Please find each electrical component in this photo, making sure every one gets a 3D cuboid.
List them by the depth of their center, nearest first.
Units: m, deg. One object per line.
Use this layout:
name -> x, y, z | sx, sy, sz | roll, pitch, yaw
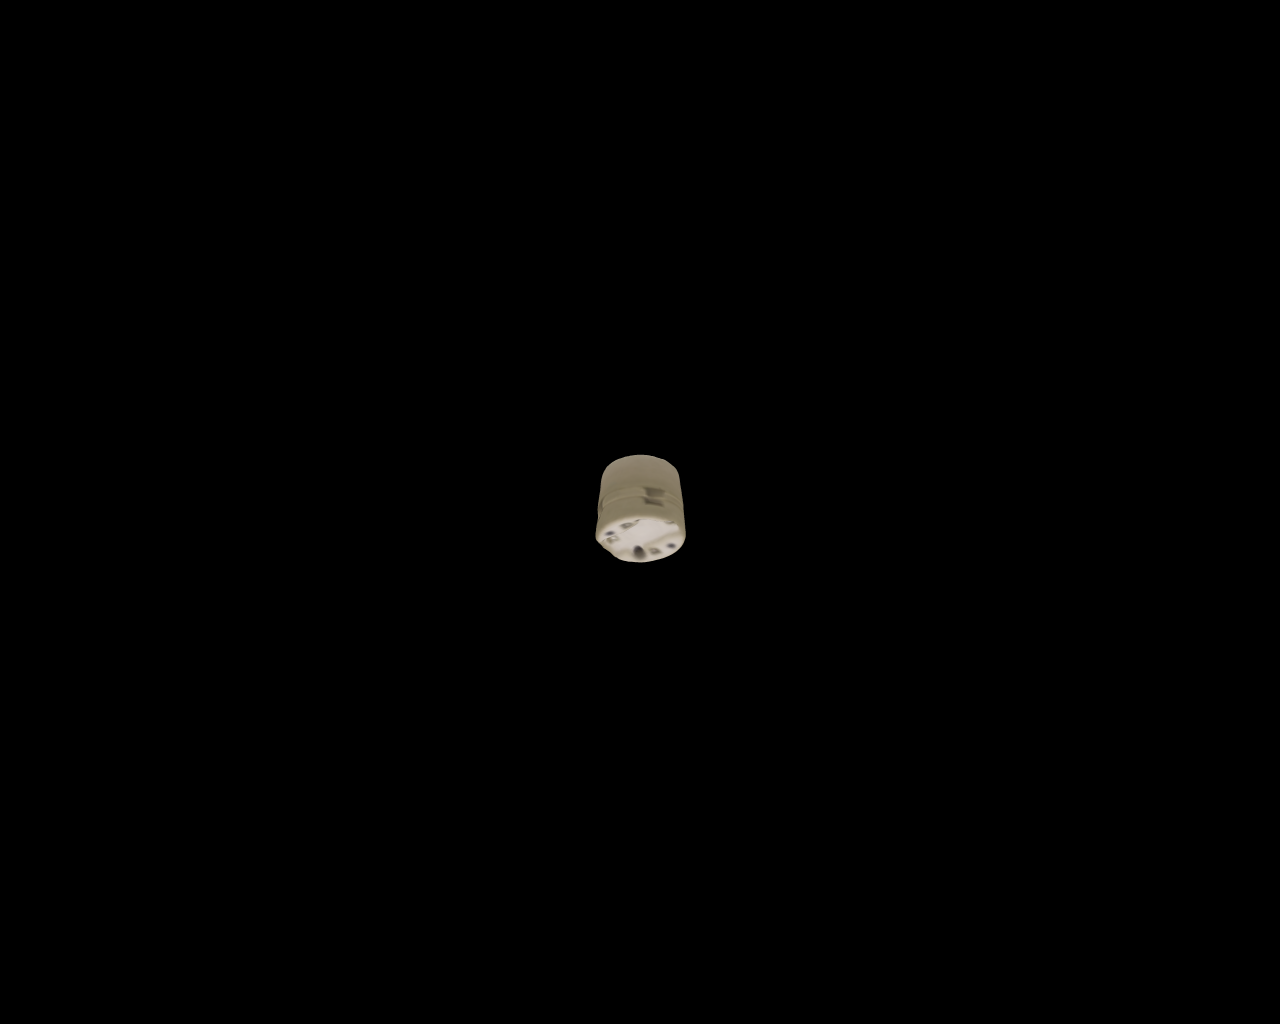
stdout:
electrical component -> 0.001, -0.003, 0.650 | 0.055, 0.047, 0.055 | 0, -33, 0
